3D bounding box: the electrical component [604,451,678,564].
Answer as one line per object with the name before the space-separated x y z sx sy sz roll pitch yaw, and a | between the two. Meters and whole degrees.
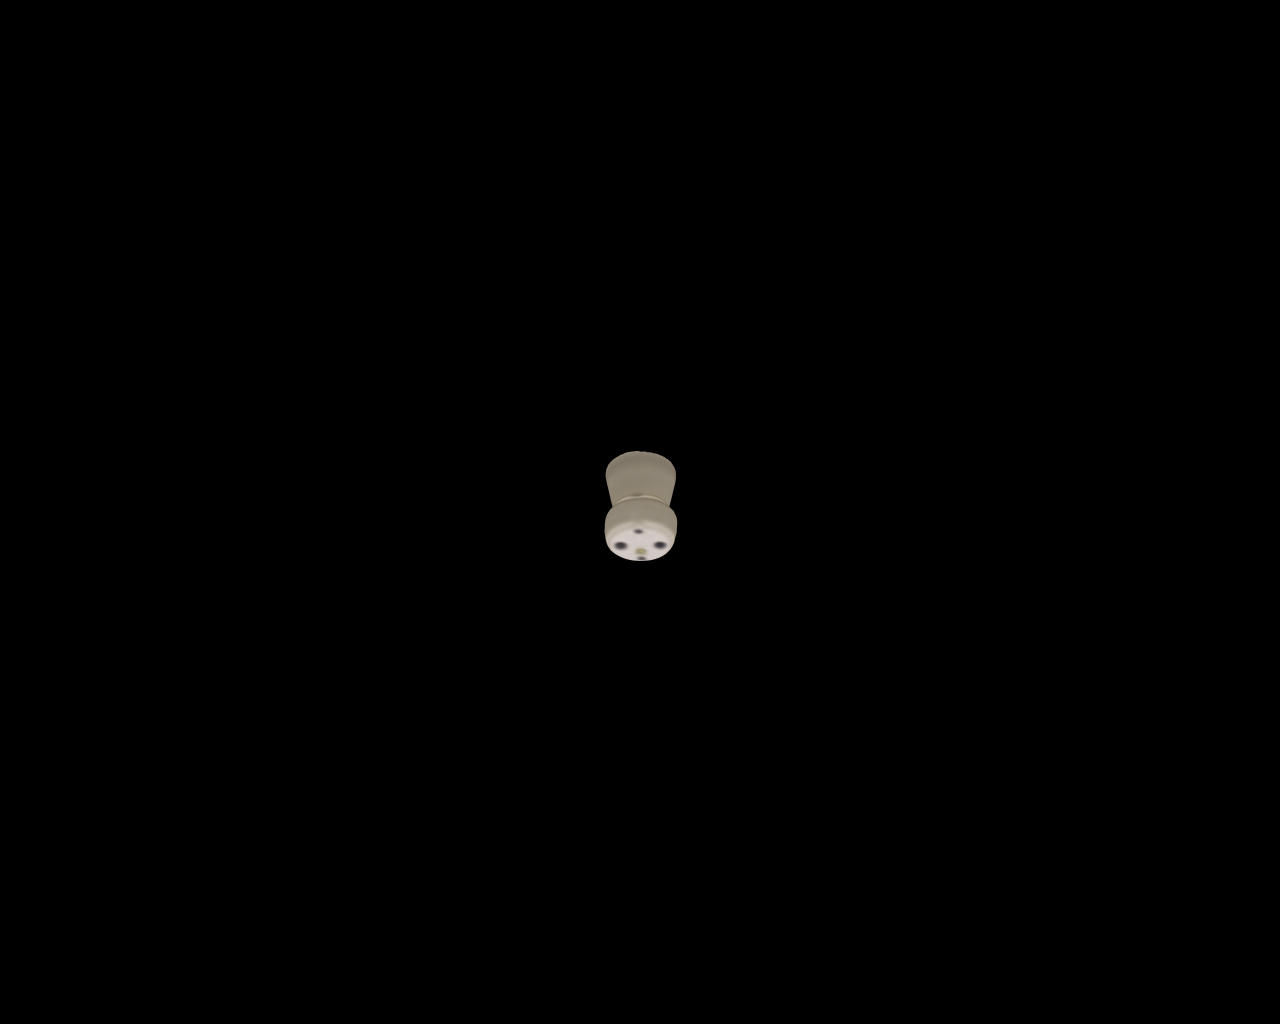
electrical component | 0.001 -0.003 0.650 0.045 0.055 0.044 0 -35 0
